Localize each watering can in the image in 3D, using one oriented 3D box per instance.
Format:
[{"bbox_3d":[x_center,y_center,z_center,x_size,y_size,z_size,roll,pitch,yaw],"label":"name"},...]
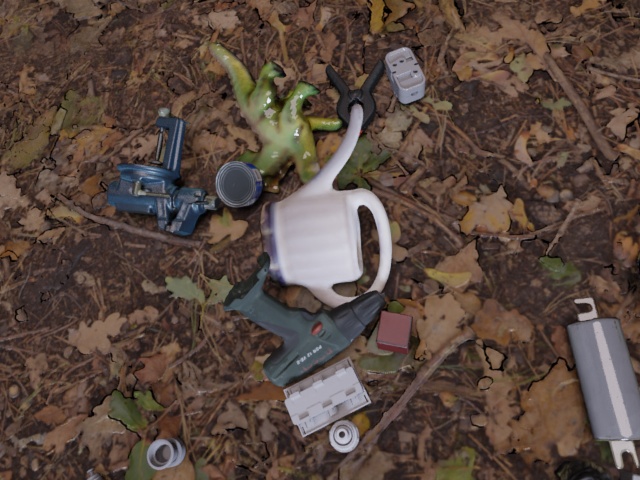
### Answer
[{"bbox_3d":[0.003,-0.044,0.882,0.224,0.104,0.346,-7,94,8],"label":"watering can"}]

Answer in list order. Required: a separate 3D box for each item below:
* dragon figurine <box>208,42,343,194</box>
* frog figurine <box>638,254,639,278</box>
[{"bbox_3d":[-0.116,-0.206,0.999,0.413,0.121,0.243,32,86,19],"label":"dragon figurine"},{"bbox_3d":[0.581,0.061,0.776,0.159,0.120,0.141,-4,50,20],"label":"frog figurine"}]
